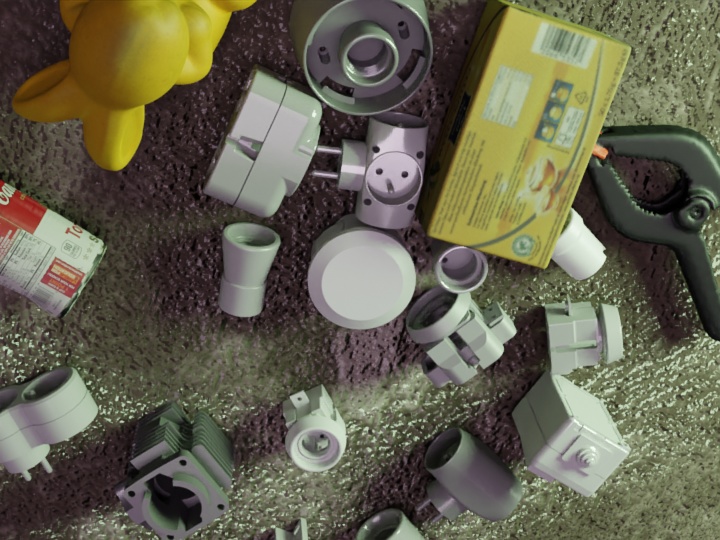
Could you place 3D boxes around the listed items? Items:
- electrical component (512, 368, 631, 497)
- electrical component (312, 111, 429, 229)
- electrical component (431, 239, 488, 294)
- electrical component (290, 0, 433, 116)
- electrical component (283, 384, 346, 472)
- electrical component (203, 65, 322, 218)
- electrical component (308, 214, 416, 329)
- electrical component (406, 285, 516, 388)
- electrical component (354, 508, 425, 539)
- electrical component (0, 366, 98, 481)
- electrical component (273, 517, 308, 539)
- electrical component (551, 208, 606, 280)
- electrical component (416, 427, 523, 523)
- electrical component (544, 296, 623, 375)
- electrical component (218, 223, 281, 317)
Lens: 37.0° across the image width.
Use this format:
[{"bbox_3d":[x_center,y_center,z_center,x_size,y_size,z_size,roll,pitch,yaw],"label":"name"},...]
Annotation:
[{"bbox_3d":[0.167,0.135,0.862,0.062,0.096,0.061,31,108,-16],"label":"electrical component"},{"bbox_3d":[0.005,-0.075,0.786,0.079,0.044,0.077,6,113,-7],"label":"electrical component"},{"bbox_3d":[0.074,-0.009,0.819,0.040,0.046,0.040,-2,114,-4],"label":"electrical component"},{"bbox_3d":[0.002,-0.161,0.751,0.099,0.064,0.099,-5,127,-6],"label":"electrical component"},{"bbox_3d":[-0.036,0.130,0.867,0.048,0.055,0.066,-25,113,7],"label":"electrical component"},{"bbox_3d":[-0.067,-0.090,0.769,0.059,0.053,0.095,23,110,-13],"label":"electrical component"},{"bbox_3d":[0.000,0.000,0.815,0.080,0.051,0.080,-2,114,-4],"label":"electrical component"},{"bbox_3d":[0.073,0.047,0.838,0.078,0.058,0.057,-37,114,12],"label":"electrical component"},{"bbox_3d":[0.028,0.238,0.921,0.055,0.055,0.047,-30,109,9],"label":"electrical component"},{"bbox_3d":[-0.272,0.135,0.853,0.138,0.052,0.073,-21,114,5],"label":"electrical component"},{"bbox_3d":[-0.053,0.262,0.931,0.064,0.042,0.081,23,111,-15],"label":"electrical component"},{"bbox_3d":[0.162,-0.020,0.826,0.040,0.040,0.046,-43,115,14],"label":"electrical component"},{"bbox_3d":[0.083,0.183,0.906,0.079,0.043,0.077,-43,110,14],"label":"electrical component"},{"bbox_3d":[0.178,0.052,0.855,0.055,0.048,0.066,-6,114,7],"label":"electrical component"},{"bbox_3d":[-0.087,0.002,0.816,0.044,0.044,0.065,8,117,-8],"label":"electrical component"}]
